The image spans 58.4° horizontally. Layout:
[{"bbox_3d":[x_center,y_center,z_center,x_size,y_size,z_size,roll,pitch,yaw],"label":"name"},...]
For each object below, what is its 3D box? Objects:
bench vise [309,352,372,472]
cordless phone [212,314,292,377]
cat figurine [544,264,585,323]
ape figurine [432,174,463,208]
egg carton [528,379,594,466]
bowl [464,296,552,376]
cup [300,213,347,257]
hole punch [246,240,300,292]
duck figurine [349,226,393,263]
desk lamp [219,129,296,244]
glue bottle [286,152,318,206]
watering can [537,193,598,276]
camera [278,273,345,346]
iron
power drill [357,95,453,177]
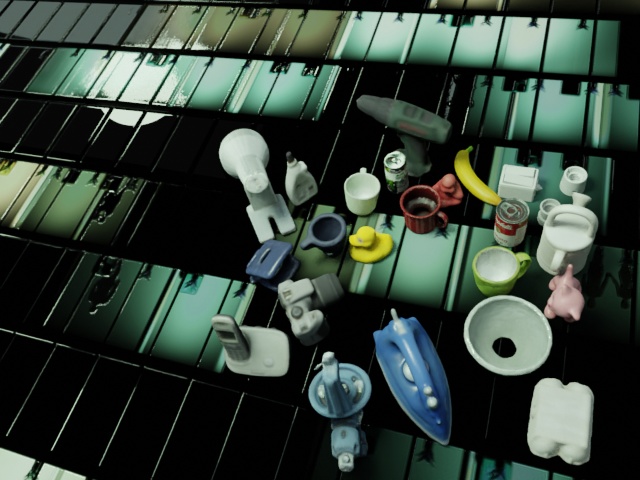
[{"bbox_3d":[0.048,0.306,1.060,0.121,0.220,0.207,-24,56,-3],"label":"bench vise"},{"bbox_3d":[-0.141,0.210,1.182,0.147,0.185,0.094,0,58,12],"label":"cordless phone"},{"bbox_3d":[0.495,0.110,1.149,0.067,0.118,0.128,10,61,18],"label":"cat figurine"},{"bbox_3d":[0.302,-0.121,1.352,0.077,0.092,0.076,28,68,26],"label":"ape figurine"},{"bbox_3d":[0.441,0.331,1.050,0.107,0.069,0.150,8,60,17],"label":"egg carton"},{"bbox_3d":[0.372,0.200,1.145,0.167,0.075,0.167,-5,57,9],"label":"bowl"},{"bbox_3d":[0.012,0.005,1.334,0.118,0.095,0.091,-32,57,-8],"label":"cup"},{"bbox_3d":[-0.116,0.053,1.333,0.100,0.091,0.109,23,66,24],"label":"hole punch"},{"bbox_3d":[0.115,0.001,1.319,0.104,0.086,0.077,-11,57,6],"label":"duck figurine"},{"bbox_3d":[-0.151,-0.136,1.386,0.118,0.214,0.203,-24,56,-3],"label":"desk lamp"},{"bbox_3d":[-0.056,-0.158,1.404,0.078,0.173,0.037,-33,57,-9],"label":"glue bottle"},{"bbox_3d":[0.511,-0.019,1.181,0.100,0.194,0.173,0,58,13],"label":"watering can"},{"bbox_3d":[-0.012,0.134,1.254,0.137,0.101,0.143,-25,56,-4],"label":"camera"},{"bbox_3d":[0.189,0.258,1.107,0.118,0.142,0.258,-22,56,-2],"label":"iron"},{"bbox_3d":[0.204,-0.251,1.386,0.229,0.209,0.076,16,63,21],"label":"power drill"}]
